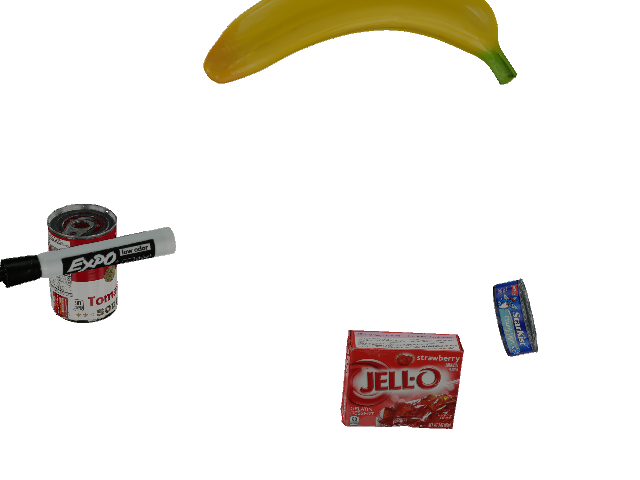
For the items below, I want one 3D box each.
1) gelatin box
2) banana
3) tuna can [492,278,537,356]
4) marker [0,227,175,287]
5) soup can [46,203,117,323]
[{"bbox_3d":[0.063,0.109,0.833,0.089,0.073,0.030,2,26,-3],"label":"gelatin box"},{"bbox_3d":[0.027,-0.128,0.631,0.197,0.069,0.037,-3,-15,-17],"label":"banana"},{"bbox_3d":[0.223,0.089,1.220,0.034,0.086,0.086,-13,-3,15],"label":"tuna can"},{"bbox_3d":[-0.156,0.011,0.711,0.120,0.020,0.020,-12,5,-26],"label":"marker"},{"bbox_3d":[-0.239,0.024,1.074,0.068,0.102,0.068,4,29,-2],"label":"soup can"}]
